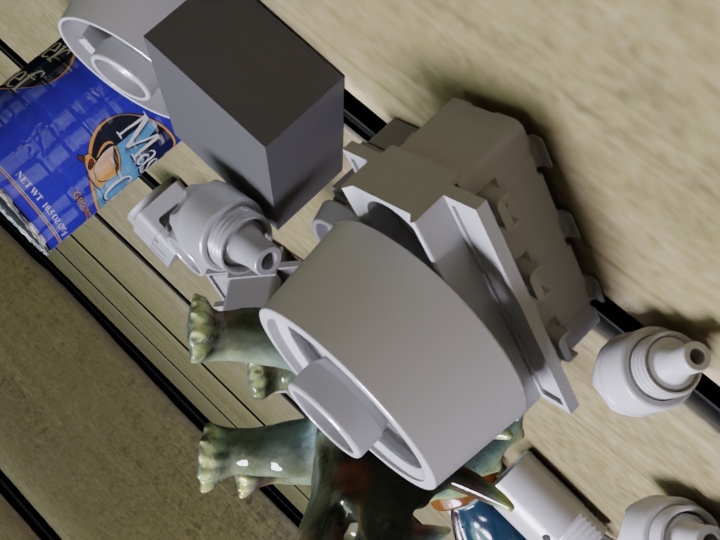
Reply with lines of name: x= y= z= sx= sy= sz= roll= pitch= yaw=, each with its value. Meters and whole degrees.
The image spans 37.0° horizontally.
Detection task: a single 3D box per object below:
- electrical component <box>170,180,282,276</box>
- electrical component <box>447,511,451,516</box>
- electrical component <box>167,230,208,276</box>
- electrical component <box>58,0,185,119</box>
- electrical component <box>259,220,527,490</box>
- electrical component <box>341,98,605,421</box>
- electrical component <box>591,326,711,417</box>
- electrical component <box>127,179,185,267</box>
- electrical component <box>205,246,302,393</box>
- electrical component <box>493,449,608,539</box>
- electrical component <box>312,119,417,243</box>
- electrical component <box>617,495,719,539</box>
electrical component: x=-0.067 y=-0.018 z=0.562 sx=0.062 sy=0.043 sz=0.043 roll=34 pitch=160 yaw=36
electrical component: x=0.075 y=0.164 z=0.846 sx=0.081 sy=0.043 sz=0.043 roll=54 pitch=164 yaw=-25
electrical component: x=-0.119 y=-0.028 z=0.855 sx=0.048 sy=0.055 sz=0.066 roll=51 pitch=164 yaw=-15
electrical component: x=-0.122 y=-0.135 z=0.619 sx=0.099 sy=0.064 sz=0.099 roll=29 pitch=165 yaw=9
electrical component: x=0.006 y=0.040 z=0.431 sx=0.108 sy=0.060 sz=0.108 roll=43 pitch=165 yaw=15
electrical component: x=0.051 y=-0.005 z=0.439 sx=0.079 sy=0.063 sz=0.121 roll=30 pitch=158 yaw=47
electrical component: x=0.118 y=0.039 z=0.426 sx=0.035 sy=0.035 sz=0.061 roll=46 pitch=162 yaw=1
electrical component: x=-0.171 y=-0.044 z=0.966 sx=0.055 sy=0.050 sz=0.089 roll=48 pitch=165 yaw=-4
electrical component: x=-0.066 y=0.044 z=0.860 sx=0.079 sy=0.063 sz=0.121 roll=-5 pitch=142 yaw=17
electrical component: x=0.125 y=0.161 z=0.704 sx=0.081 sy=0.043 sz=0.043 roll=44 pitch=165 yaw=9
electrical component: x=0.015 y=-0.022 z=0.504 sx=0.058 sy=0.057 sz=0.078 roll=32 pitch=159 yaw=43
electrical component: x=0.161 y=0.136 z=0.542 sx=0.043 sy=0.043 sz=0.062 roll=47 pitch=163 yaw=-2
